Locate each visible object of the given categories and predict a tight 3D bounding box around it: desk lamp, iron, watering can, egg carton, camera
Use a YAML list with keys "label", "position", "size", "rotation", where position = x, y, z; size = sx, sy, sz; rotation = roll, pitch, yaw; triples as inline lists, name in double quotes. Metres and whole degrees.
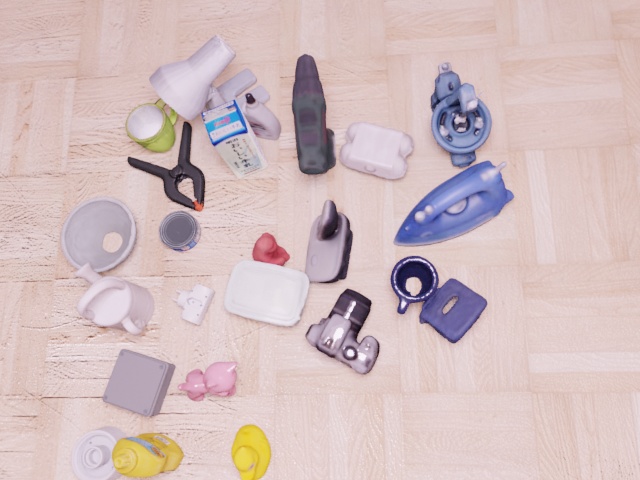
- label: "desk lamp"
  position: [-0.235, -0.332, 1.223]
  size: [0.203, 0.214, 0.118]
  rotation: [-36, 74, -3]
- label: "iron"
  position: [0.259, -0.072, 1.137]
  size: [0.258, 0.141, 0.118]
  rotation: [-31, 74, -2]
- label: "watering can"
  position: [-0.420, 0.119, 1.137]
  size: [0.172, 0.194, 0.101]
  rotation: [23, 79, 12]
- label: "egg carton"
  position: [0.120, -0.190, 1.221]
  size: [0.150, 0.069, 0.107]
  rotation: [16, 78, 10]
- label: "camera"
  position: [0.060, 0.173, 1.118]
  size: [0.143, 0.101, 0.137]
  rotation: [27, 80, 13]

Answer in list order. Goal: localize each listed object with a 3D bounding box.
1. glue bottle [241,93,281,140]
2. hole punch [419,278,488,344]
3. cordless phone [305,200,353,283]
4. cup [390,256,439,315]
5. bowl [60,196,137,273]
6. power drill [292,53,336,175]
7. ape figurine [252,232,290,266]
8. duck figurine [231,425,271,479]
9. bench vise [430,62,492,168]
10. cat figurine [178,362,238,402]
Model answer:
- label: "glue bottle"
  position: [-0.134, -0.267, 1.216]
  size: [0.078, 0.173, 0.037]
  rotation: [11, 77, 10]
- label: "hole punch"
  position: [0.255, 0.136, 1.110]
  size: [0.101, 0.091, 0.109]
  rotation: [39, 83, 14]
- label: "cordless phone"
  position: [0.010, 0.004, 1.123]
  size: [0.094, 0.185, 0.147]
  rotation: [3, 76, 8]
- label: "cup"
  position: [0.180, 0.097, 1.127]
  size: [0.091, 0.095, 0.118]
  rotation: [21, 79, 12]
- label: "bowl"
  position: [-0.464, -0.005, 1.237]
  size: [0.167, 0.075, 0.167]
  rotation: [-2, 75, 6]
- label: "power drill"
  position: [-0.014, -0.231, 1.175]
  size: [0.075, 0.208, 0.229]
  rotation: [-6, 75, 5]
- label: "ape figurine"
  position: [-0.107, 0.019, 1.181]
  size: [0.076, 0.092, 0.078]
  rotation: [-10, 75, 4]
- label: "duck figurine"
  position: [-0.137, 0.406, 1.087]
  size: [0.077, 0.086, 0.104]
  rotation: [-7, 75, 5]
- label: "bench vise"
  position: [0.265, -0.270, 1.147]
  size: [0.121, 0.220, 0.207]
  rotation: [-30, 74, -1]
- label: "cat figurine"
  position: [-0.212, 0.275, 1.113]
  size: [0.127, 0.118, 0.067]
  rotation: [-12, 74, 3]
